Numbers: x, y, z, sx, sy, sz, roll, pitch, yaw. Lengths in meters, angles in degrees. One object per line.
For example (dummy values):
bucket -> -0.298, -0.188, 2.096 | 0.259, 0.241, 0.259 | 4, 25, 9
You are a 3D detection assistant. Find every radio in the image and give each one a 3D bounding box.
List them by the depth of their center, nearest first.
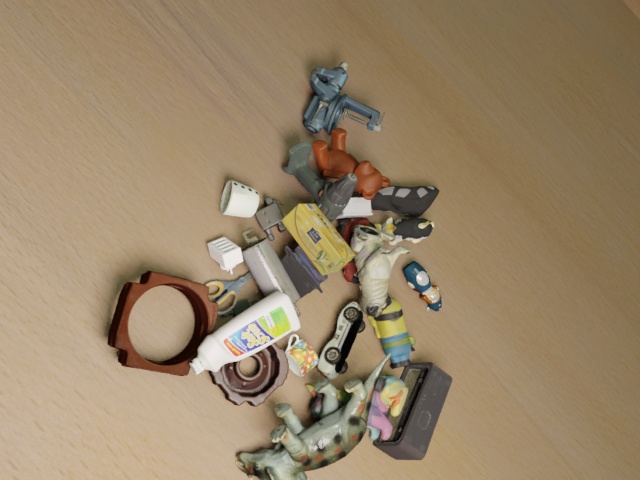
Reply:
radio -> 0.228, 0.412, 1.305 | 0.073, 0.131, 0.229 | 34, 63, -11

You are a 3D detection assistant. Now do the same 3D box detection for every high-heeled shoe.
high-heeled shoe -> 0.231, -0.131, 1.541 | 0.145, 0.086, 0.249 | 36, 38, 25

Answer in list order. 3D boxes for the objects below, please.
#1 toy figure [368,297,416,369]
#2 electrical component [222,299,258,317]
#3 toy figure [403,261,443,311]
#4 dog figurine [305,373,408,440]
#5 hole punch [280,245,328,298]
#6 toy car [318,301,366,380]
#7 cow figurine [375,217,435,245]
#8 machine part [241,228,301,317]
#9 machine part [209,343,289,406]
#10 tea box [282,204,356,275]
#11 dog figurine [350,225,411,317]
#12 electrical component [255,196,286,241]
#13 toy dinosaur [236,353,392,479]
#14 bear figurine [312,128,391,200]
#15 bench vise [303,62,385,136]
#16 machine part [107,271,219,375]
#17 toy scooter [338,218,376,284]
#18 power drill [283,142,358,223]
toy figure -> 0.190, 0.235, 1.372 | 0.082, 0.089, 0.180 | -6, 73, -31
electrical component -> -0.183, 0.176, 1.269 | 0.094, 0.021, 0.063 | -18, 81, -28
toy figure -> 0.286, 0.131, 1.469 | 0.064, 0.058, 0.154 | -37, 91, 10
dog figurine -> 0.078, 0.372, 1.268 | 0.219, 0.108, 0.191 | 31, 70, -8
hole punch -> -0.037, 0.068, 1.321 | 0.092, 0.116, 0.142 | -37, 90, -37
toy car -> 0.056, 0.245, 1.319 | 0.202, 0.056, 0.073 | -63, 146, -27
cow figurine -> 0.226, -0.027, 1.471 | 0.167, 0.098, 0.068 | -4, 81, -25
machine part -> -0.119, 0.084, 1.282 | 0.079, 0.079, 0.243 | -34, 98, -29
machine part -> -0.164, 0.287, 1.222 | 0.179, 0.056, 0.179 | 7, 70, -20
tea box -> -0.003, -0.004, 1.286 | 0.170, 0.068, 0.098 | 54, 22, 14
dog figurine -> 0.117, 0.076, 1.336 | 0.121, 0.172, 0.190 | 7, 115, -30
electrical component -> -0.119, -0.058, 1.365 | 0.078, 0.045, 0.102 | -34, 85, 0
toy dinosaur -> 0.015, 0.415, 1.156 | 0.405, 0.131, 0.192 | -24, 111, -12
bear figurine -> 0.085, -0.195, 1.413 | 0.196, 0.131, 0.120 | 30, 52, 34
bench vise -> 0.071, -0.375, 1.496 | 0.241, 0.128, 0.223 | 26, 71, 6
machine part -> -0.333, 0.178, 1.145 | 0.201, 0.087, 0.201 | 19, 73, -30
toy scooter -> 0.070, 0.015, 1.404 | 0.135, 0.075, 0.184 | 19, 71, -17
power drill -> 0.000, -0.151, 1.355 | 0.086, 0.232, 0.207 | -28, 69, -33
